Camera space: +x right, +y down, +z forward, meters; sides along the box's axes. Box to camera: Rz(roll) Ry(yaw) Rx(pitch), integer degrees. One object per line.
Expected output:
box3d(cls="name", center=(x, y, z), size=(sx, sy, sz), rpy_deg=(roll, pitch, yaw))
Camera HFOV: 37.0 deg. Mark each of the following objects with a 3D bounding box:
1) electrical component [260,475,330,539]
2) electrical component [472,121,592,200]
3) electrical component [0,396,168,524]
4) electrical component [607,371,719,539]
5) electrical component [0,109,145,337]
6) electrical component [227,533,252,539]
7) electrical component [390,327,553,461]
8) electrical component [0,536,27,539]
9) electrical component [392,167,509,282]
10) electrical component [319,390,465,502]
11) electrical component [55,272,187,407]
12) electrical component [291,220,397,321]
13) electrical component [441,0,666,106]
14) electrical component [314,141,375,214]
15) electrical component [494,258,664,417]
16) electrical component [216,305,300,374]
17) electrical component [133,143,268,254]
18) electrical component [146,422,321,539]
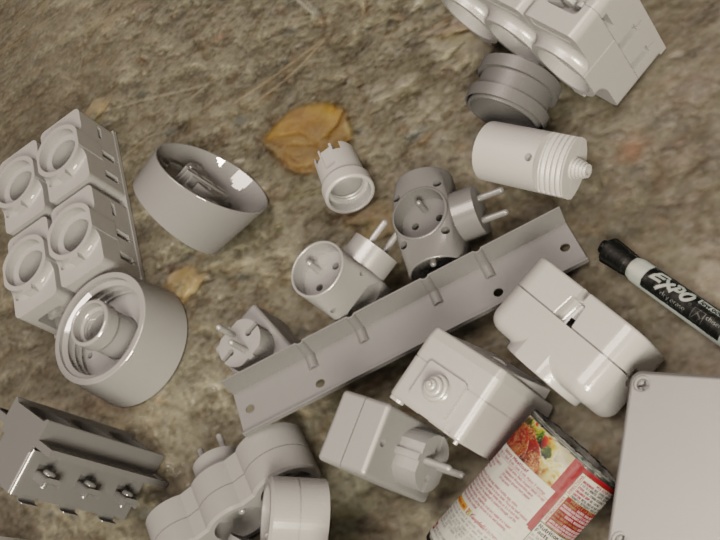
box3d(cls="electrical component", center=(-0.029, 0.206, 0.703), size=(0.074, 0.052, 0.138), rpy_deg=(6, 79, -11))
box3d(cls="electrical component", center=(0.124, -0.076, 0.749), size=(0.081, 0.043, 0.043), rpy_deg=(18, 78, 38))
box3d(cls="electrical component", center=(-0.217, 0.147, 0.817), size=(0.079, 0.121, 0.063), rpy_deg=(24, 84, 39))
box3d(cls="electrical component", center=(0.202, 0.116, 0.594), size=(0.109, 0.056, 0.108), rpy_deg=(0, 68, 34))
box3d(cls="electrical component", center=(-0.271, -0.047, 0.988), size=(0.105, 0.060, 0.186), rpy_deg=(-31, 54, 17))
box3d(cls="electrical component", center=(-0.086, 0.228, 0.740), size=(0.043, 0.043, 0.081), rpy_deg=(14, 76, 38))
box3d(cls="electrical component", center=(0.070, 0.077, 0.675), size=(0.062, 0.096, 0.061), rpy_deg=(32, 87, 40))
box3d(cls="electrical component", center=(-0.302, 0.238, 0.858), size=(0.080, 0.080, 0.051), rpy_deg=(-5, 71, 32))
box3d(cls="electrical component", center=(0.067, -0.037, 0.767), size=(0.079, 0.044, 0.077), rpy_deg=(-20, 57, 20))
box3d(cls="electrical component", center=(0.031, 0.119, 0.689), size=(0.076, 0.083, 0.047), rpy_deg=(13, 75, 37))
box3d(cls="electrical component", center=(-0.205, 0.053, 0.894), size=(0.108, 0.060, 0.108), rpy_deg=(-15, 60, 27))
box3d(cls="electrical component", center=(0.000, 0.000, 0.772), size=(0.043, 0.077, 0.079), rpy_deg=(35, 88, 40))
box3d(cls="electrical component", center=(0.129, -0.185, 0.768), size=(0.061, 0.089, 0.150), rpy_deg=(-51, 50, 2))
box3d(cls="electrical component", center=(-0.014, -0.073, 0.843), size=(0.040, 0.040, 0.046), rpy_deg=(-36, 46, 15))
box3d(cls="electrical component", center=(0.133, 0.045, 0.676), size=(0.059, 0.054, 0.095), rpy_deg=(-50, 50, 3))
box3d(cls="electrical component", center=(-0.078, 0.060, 0.795), size=(0.047, 0.077, 0.066), rpy_deg=(-49, 50, 4))
box3d(cls="electrical component", center=(-0.133, -0.062, 0.882), size=(0.064, 0.099, 0.099), rpy_deg=(-46, 50, 14))
box3d(cls="electrical component", center=(-0.098, 0.153, 0.779), size=(0.138, 0.052, 0.073), rpy_deg=(-38, 52, 12))
